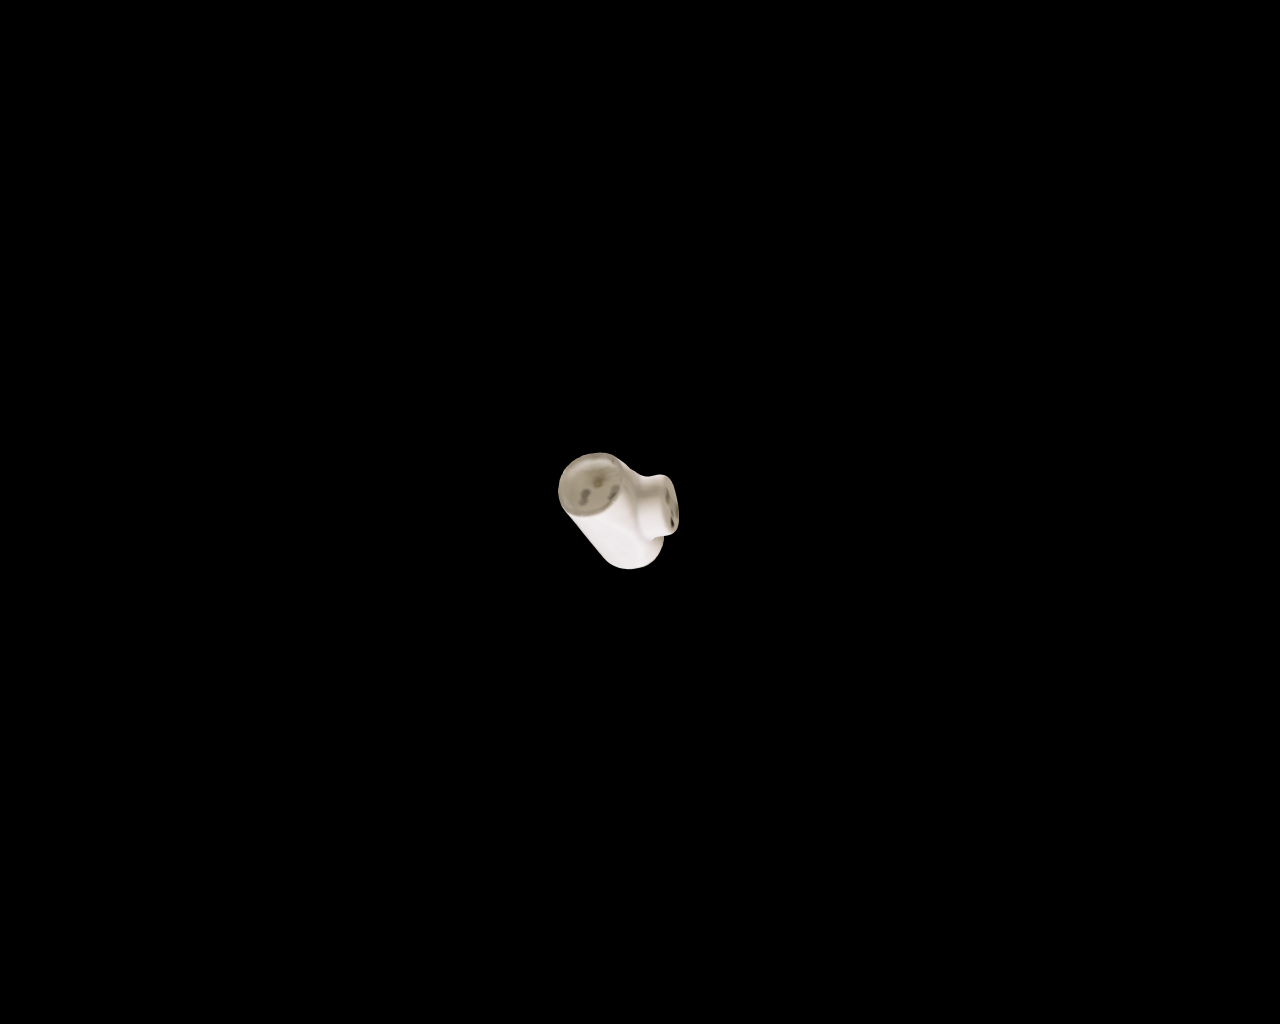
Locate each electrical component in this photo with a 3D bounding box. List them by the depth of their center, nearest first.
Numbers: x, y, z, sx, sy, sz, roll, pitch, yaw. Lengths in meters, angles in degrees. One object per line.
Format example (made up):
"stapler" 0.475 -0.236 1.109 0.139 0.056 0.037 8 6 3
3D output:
"electrical component" 0.001 -0.003 0.650 0.079 0.044 0.077 -9 -30 17
